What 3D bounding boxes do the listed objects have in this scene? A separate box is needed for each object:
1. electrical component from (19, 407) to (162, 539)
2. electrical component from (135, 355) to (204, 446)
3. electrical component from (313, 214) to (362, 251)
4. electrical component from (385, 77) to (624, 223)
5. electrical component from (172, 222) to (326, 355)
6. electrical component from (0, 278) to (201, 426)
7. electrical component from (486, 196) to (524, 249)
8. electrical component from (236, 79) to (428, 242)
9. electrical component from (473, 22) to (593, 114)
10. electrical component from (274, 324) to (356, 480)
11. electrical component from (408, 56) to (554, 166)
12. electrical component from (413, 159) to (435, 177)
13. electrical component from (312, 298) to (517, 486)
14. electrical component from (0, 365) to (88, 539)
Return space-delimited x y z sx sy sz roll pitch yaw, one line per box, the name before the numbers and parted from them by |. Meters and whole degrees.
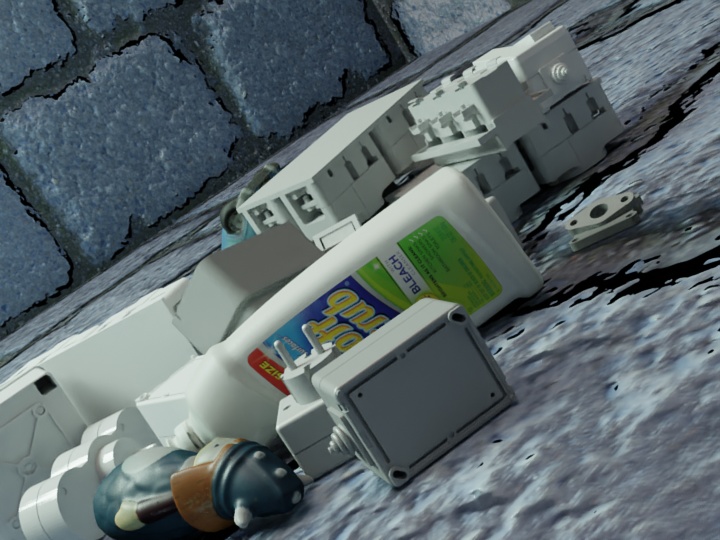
electrical component | -0.178 0.143 0.774 0.074 0.052 0.138 -27 12 23
electrical component | -0.108 0.098 0.762 0.062 0.061 0.096 -40 14 -36
electrical component | 0.000 0.000 0.883 0.042 0.081 0.064 -27 -10 18
electrical component | 0.128 -0.089 0.944 0.186 0.060 0.105 -35 12 -15
electrical component | -0.079 0.020 0.827 0.113 0.057 0.078 -28 -25 -49
electrical component | -0.194 0.094 0.893 0.186 0.105 0.060 -27 12 23
electrical component | 0.088 -0.026 0.816 0.066 0.047 0.076 -23 14 37
electrical component | -0.010 -0.091 0.984 0.105 0.060 0.186 -17 22 46
electrical component | 0.147 -0.169 0.921 0.062 0.061 0.096 -35 12 -19
electrical component | -0.020 0.068 0.624 0.066 0.076 0.047 -30 11 5
electrical component | 0.092 -0.129 0.889 0.079 0.063 0.121 -36 12 -19
electrical component | 0.084 -0.083 1.047 0.045 0.055 0.045 -30 11 7
electrical component | 0.021 0.065 0.566 0.096 0.061 0.061 -34 12 -13
electrical component | -0.262 0.148 0.833 0.109 0.108 0.056 -36 15 -22
